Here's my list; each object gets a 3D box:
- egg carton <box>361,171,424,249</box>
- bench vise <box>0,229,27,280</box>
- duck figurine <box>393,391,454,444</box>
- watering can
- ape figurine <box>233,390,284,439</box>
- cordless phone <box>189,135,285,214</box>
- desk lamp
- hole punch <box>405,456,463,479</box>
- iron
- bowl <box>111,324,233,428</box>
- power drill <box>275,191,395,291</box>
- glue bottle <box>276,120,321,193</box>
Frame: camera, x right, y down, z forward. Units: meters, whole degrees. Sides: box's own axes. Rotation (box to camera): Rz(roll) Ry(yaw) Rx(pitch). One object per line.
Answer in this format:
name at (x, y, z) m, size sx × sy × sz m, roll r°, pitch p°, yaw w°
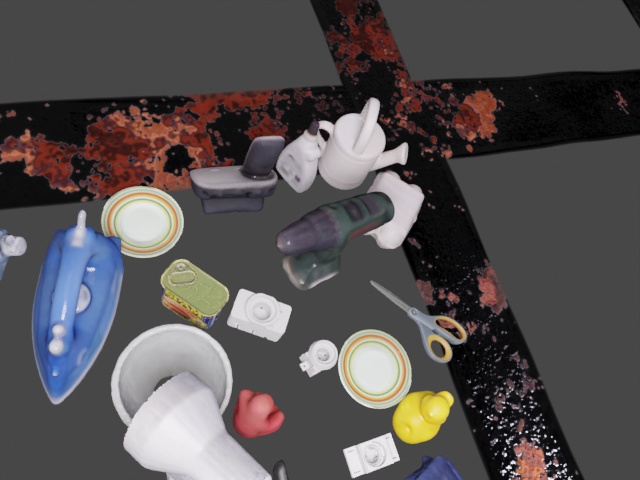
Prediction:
egg carton at (0.131, -0.057, 1.082) m, size 0.107 × 0.069 × 0.150 m, roll 31°, pitch 59°, yaw -2°
bench vise at (-0.516, -0.024, 0.764) m, size 0.208 × 0.219 × 0.121 m, roll -10°, pitch 68°, yaw -22°
duck figurine at (0.171, 0.279, 0.921) m, size 0.105 × 0.086 × 0.077 m, roll -29°, pitch 77°, yaw -28°
watering can at (0.076, -0.182, 1.053) m, size 0.173 × 0.194 × 0.101 m, roll 1°, pitch 65°, yaw -18°
ape figurine at (-0.091, 0.252, 0.844) m, size 0.076 × 0.092 × 0.077 m, roll -31°, pitch 77°, yaw -28°
cordless phone at (-0.137, -0.124, 0.959) m, size 0.148 × 0.185 × 0.094 m, roll -9°, pitch 68°, yaw -22°
desk lamp at (-0.146, 0.285, 0.739) m, size 0.203 × 0.213 × 0.118 m, roll 42°, pitch 60°, yaw 5°
hole punch at (0.183, 0.390, 0.867) m, size 0.101 × 0.091 × 0.108 m, roll -29°, pitch 76°, yaw -28°
iron at (-0.351, 0.089, 0.809) m, size 0.119 × 0.141 × 0.258 m, roll 7°, pitch 63°, yaw -15°
bowl at (-0.214, 0.212, 0.833) m, size 0.168 × 0.074 × 0.167 m, roll 8°, pitch 63°, yaw -15°
power drill at (0.009, 0.003, 0.931) m, size 0.230 × 0.208 × 0.075 m, roll -27°, pitch 75°, yaw -27°
glue bottle at (-0.029, -0.156, 1.017) m, size 0.037 × 0.173 × 0.078 m, roll -35°, pitch 79°, yaw -29°
